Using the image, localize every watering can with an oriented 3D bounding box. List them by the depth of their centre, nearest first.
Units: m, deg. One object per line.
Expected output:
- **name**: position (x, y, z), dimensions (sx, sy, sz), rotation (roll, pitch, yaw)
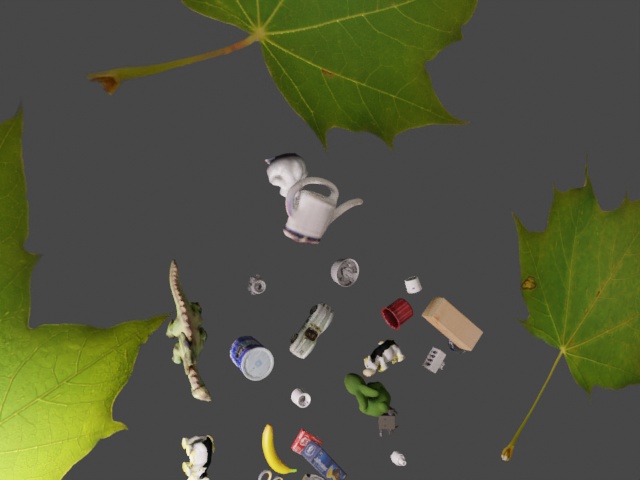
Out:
- **watering can**: position (0.005, -0.087, 1.720), dimensions (0.346, 0.105, 0.223), rotation (15, 102, -47)

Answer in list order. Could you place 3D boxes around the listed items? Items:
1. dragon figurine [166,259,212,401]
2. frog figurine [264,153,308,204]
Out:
- **dragon figurine**: position (-0.382, 0.273, 1.496), dimensions (0.123, 0.244, 0.407), rotation (-15, 101, -18)
- **frog figurine**: position (-0.101, -0.198, 1.671), dimensions (0.138, 0.121, 0.160), rotation (-12, 87, -43)
